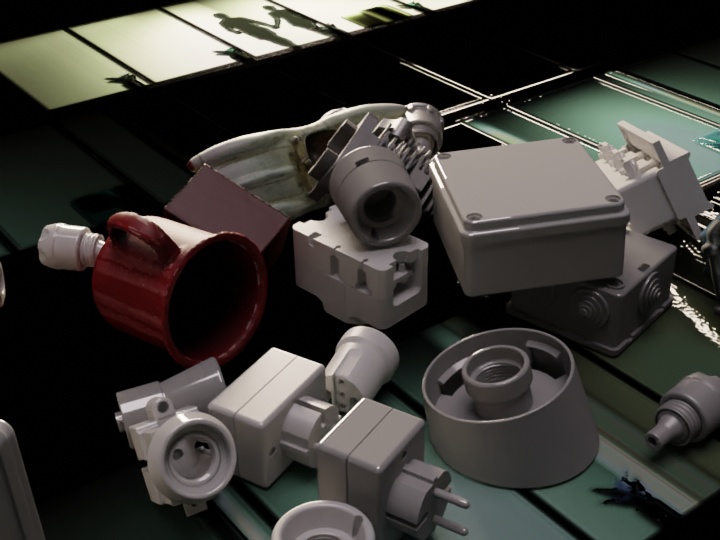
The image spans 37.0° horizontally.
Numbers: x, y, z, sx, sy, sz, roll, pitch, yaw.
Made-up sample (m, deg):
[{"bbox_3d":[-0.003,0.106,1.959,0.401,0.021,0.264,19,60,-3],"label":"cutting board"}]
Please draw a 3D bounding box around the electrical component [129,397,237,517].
[{"bbox_3d":[-0.095,0.101,0.582,0.048,0.066,0.055,-18,2,-26],"label":"electrical component"}]

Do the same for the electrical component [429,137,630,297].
[{"bbox_3d":[0.110,-0.037,0.719,0.109,0.056,0.108,-8,32,-5],"label":"electrical component"}]

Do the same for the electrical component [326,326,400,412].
[{"bbox_3d":[-0.002,0.064,0.668,0.040,0.040,0.046,13,40,21],"label":"electrical component"}]

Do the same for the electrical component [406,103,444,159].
[{"bbox_3d":[0.053,-0.115,0.955,0.048,0.048,0.062,0,38,0],"label":"electrical component"}]

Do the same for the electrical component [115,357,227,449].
[{"bbox_3d":[-0.112,0.081,0.640,0.065,0.044,0.044,-15,34,-14],"label":"electrical component"}]

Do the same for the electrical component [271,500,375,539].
[{"bbox_3d":[-0.017,0.146,0.525,0.055,0.047,0.055,-1,32,0],"label":"electrical component"}]

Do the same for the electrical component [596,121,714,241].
[{"bbox_3d":[0.215,-0.065,0.821,0.063,0.078,0.121,-27,12,8],"label":"electrical component"}]

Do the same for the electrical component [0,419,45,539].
[{"bbox_3d":[-0.216,0.115,0.522,0.109,0.108,0.056,14,37,22],"label":"electrical component"}]

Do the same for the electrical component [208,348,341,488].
[{"bbox_3d":[-0.036,0.090,0.618,0.077,0.047,0.066,17,36,26],"label":"electrical component"}]

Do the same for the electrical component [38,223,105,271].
[{"bbox_3d":[-0.207,-0.016,0.806,0.061,0.035,0.035,7,32,7],"label":"electrical component"}]

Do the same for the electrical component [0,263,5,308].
[{"bbox_3d":[-0.284,0.011,0.756,0.062,0.043,0.043,-8,32,-9],"label":"electrical component"}]

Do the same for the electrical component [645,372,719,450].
[{"bbox_3d":[0.190,0.086,0.632,0.061,0.035,0.035,-28,41,-33],"label":"electrical component"}]

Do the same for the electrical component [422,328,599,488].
[{"bbox_3d":[0.087,0.081,0.637,0.099,0.064,0.099,-13,29,7],"label":"electrical component"}]

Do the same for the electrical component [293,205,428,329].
[{"bbox_3d":[0.000,0.000,0.755,0.089,0.055,0.050,26,41,37],"label":"electrical component"}]

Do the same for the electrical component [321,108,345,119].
[{"bbox_3d":[-0.009,-0.115,0.946,0.048,0.066,0.055,22,7,-36],"label":"electrical component"}]

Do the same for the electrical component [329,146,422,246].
[{"bbox_3d":[0.011,-0.049,0.727,0.055,0.055,0.047,-9,36,-13],"label":"electrical component"}]

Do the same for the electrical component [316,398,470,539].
[{"bbox_3d":[0.022,0.115,0.557,0.077,0.065,0.047,17,36,27],"label":"electrical component"}]

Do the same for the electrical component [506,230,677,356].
[{"bbox_3d":[0.162,0.006,0.749,0.100,0.048,0.100,23,39,33],"label":"electrical component"}]
